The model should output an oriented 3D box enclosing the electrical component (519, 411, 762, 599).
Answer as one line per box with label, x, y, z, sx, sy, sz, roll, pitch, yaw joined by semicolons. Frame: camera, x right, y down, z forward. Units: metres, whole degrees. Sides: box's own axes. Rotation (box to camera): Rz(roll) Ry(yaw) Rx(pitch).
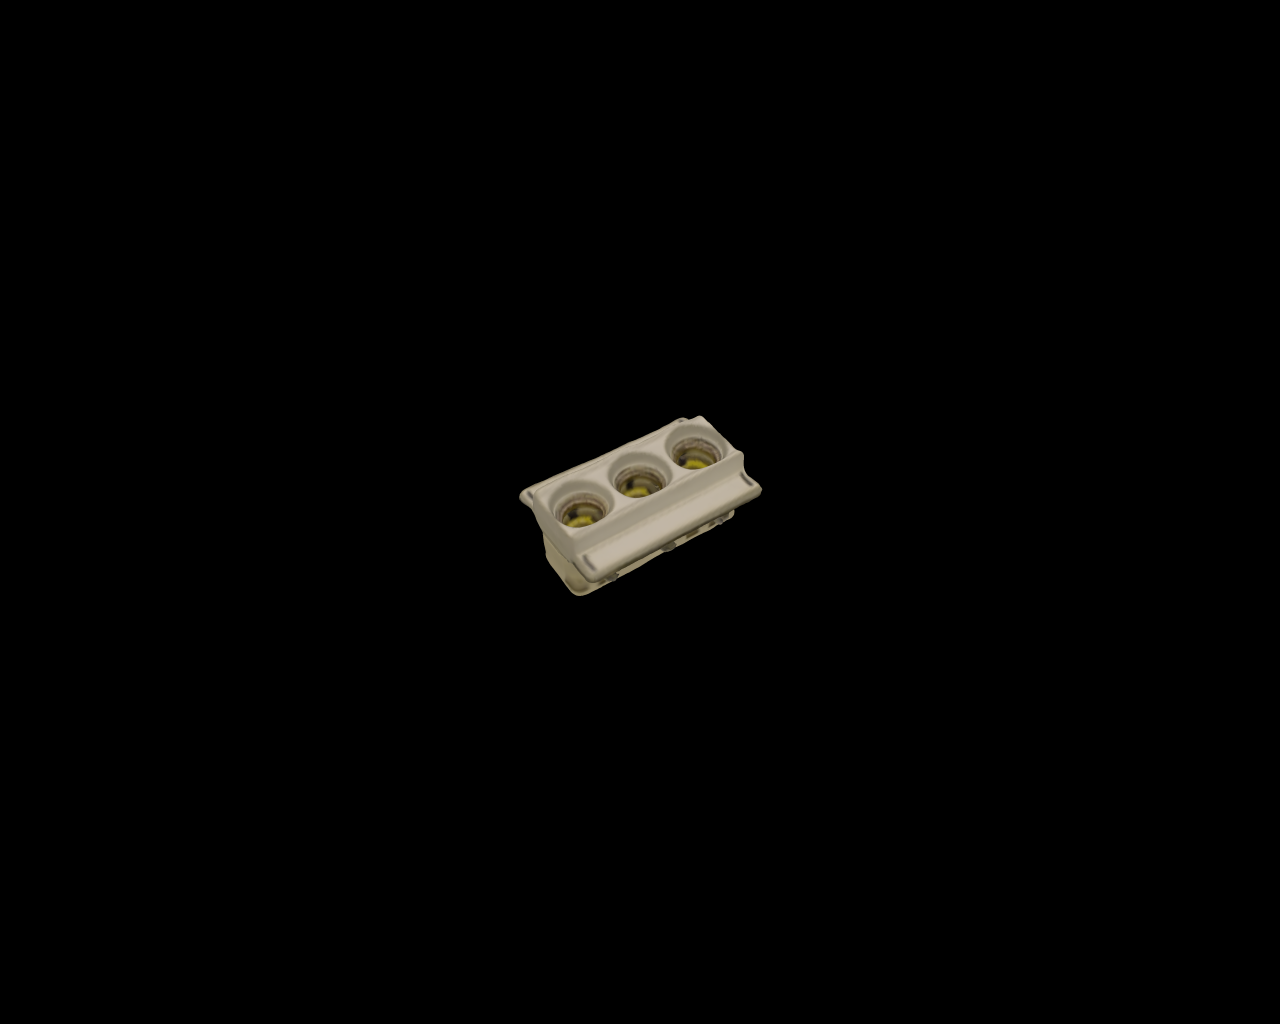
electrical component;0.001;-0.003;0.650;0.121;0.063;0.079;-27;53;-22
